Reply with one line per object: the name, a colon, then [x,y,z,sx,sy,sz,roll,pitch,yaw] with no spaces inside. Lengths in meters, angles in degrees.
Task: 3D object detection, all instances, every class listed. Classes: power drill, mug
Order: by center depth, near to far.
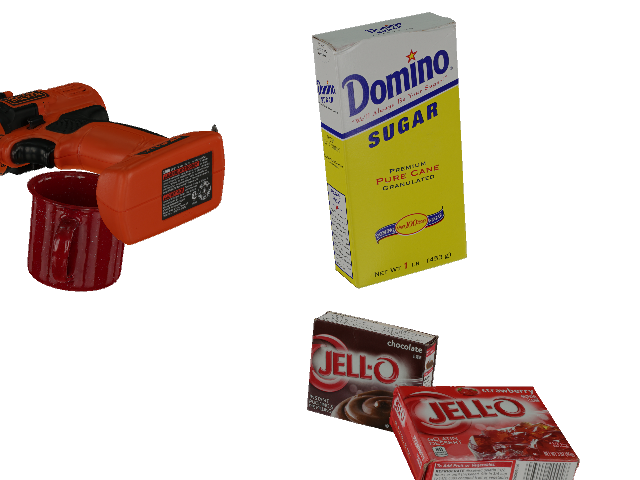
power drill: [-0.173,-0.055,0.714,0.188,0.057,0.184,20,32,31]
mug: [-0.211,-0.003,0.920,0.093,0.081,0.117,9,21,-5]

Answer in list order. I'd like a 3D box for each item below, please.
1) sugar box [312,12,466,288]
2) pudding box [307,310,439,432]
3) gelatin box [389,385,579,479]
sugar box: [0.051,-0.062,0.746,0.093,0.176,0.048,-16,27,-19]
pudding box: [0.046,0.120,0.968,0.114,0.090,0.039,10,16,21]
gelatin box: [0.090,0.112,0.604,0.089,0.030,0.073,3,25,-12]
